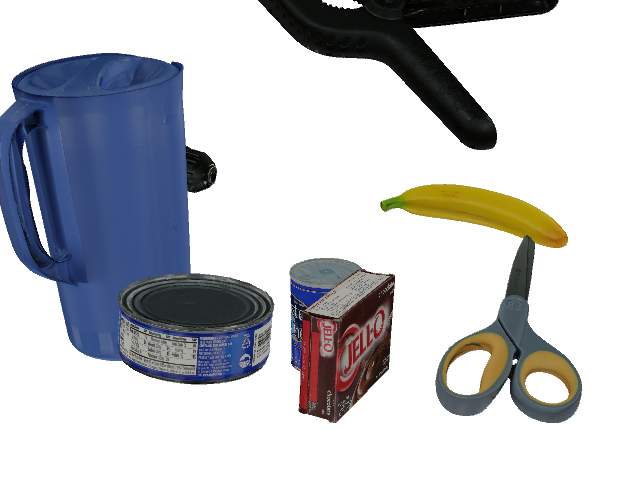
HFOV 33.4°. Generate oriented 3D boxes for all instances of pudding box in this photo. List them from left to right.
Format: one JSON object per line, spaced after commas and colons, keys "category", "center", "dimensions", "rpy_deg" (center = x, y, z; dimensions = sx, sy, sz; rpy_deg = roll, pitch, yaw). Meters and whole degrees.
{"category": "pudding box", "center": [0.022, 0.082, 0.869], "dimensions": [0.039, 0.090, 0.113], "rpy_deg": [12, 22, 21]}

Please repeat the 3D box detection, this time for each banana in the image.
{"category": "banana", "center": [0.166, -0.027, 1.115], "dimensions": [0.198, 0.037, 0.069], "rpy_deg": [11, 38, 23]}

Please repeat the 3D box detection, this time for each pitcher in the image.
{"category": "pitcher", "center": [-0.176, -0.024, 0.875], "dimensions": [0.149, 0.243, 0.145], "rpy_deg": [-6, 24, -8]}

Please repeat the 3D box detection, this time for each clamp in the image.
{"category": "clamp", "center": [0.046, -0.141, 0.712], "dimensions": [0.210, 0.164, 0.036], "rpy_deg": [16, -39, 6]}

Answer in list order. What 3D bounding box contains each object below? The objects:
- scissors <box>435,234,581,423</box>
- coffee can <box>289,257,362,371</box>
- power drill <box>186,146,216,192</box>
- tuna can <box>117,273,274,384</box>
{"category": "scissors", "center": [0.143, 0.057, 0.700], "dimensions": [0.096, 0.016, 0.201], "rpy_deg": [19, 37, 24]}
{"category": "coffee can", "center": [0.008, 0.107, 1.510], "dimensions": [0.103, 0.140, 0.103], "rpy_deg": [0, 19, 0]}
{"category": "power drill", "center": [-0.186, -0.025, 1.077], "dimensions": [0.185, 0.188, 0.057], "rpy_deg": [16, 31, 22]}
{"category": "tuna can", "center": [-0.069, 0.048, 0.592], "dimensions": [0.086, 0.034, 0.086], "rpy_deg": [5, 17, -2]}
